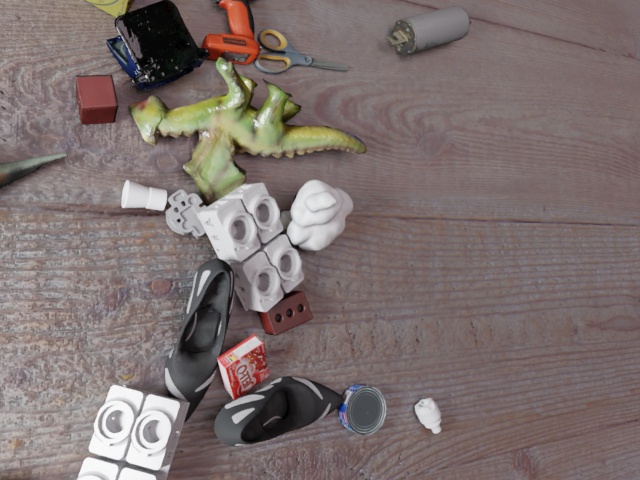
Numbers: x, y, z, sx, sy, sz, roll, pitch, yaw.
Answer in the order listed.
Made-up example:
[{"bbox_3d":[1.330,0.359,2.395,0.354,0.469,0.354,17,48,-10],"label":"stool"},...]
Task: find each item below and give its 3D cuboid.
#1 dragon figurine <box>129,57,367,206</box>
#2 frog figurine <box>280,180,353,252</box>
[{"bbox_3d":[-0.124,-0.159,0.901,0.408,0.123,0.243,26,88,-19],"label":"dragon figurine"},{"bbox_3d":[0.003,-0.045,0.892,0.139,0.158,0.122,-27,97,-27],"label":"frog figurine"}]
